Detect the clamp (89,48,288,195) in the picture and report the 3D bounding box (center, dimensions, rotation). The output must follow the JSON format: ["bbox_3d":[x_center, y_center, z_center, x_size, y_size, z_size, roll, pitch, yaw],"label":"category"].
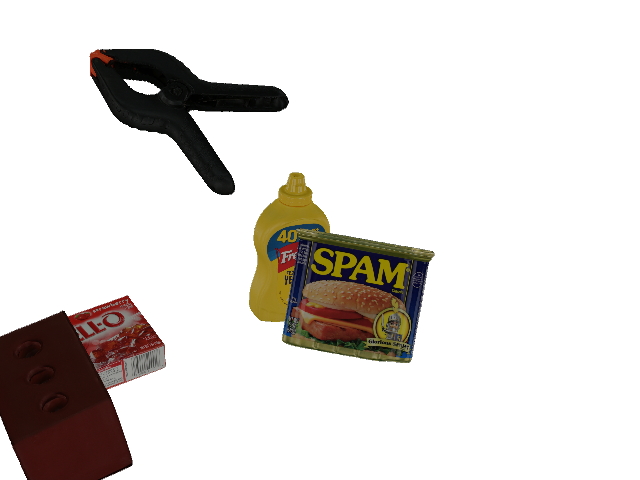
[{"bbox_3d":[-0.114,-0.122,0.917,0.171,0.120,0.039,35,-38,6],"label":"clamp"}]

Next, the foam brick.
[{"bbox_3d":[-0.140,0.087,0.557,0.053,0.051,0.078,-23,42,-19],"label":"foam brick"}]

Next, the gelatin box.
[{"bbox_3d":[-0.183,0.088,0.883,0.089,0.030,0.073,-19,42,-27],"label":"gelatin box"}]

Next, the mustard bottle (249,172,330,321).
[{"bbox_3d":[-0.036,0.006,1.325,0.096,0.192,0.058,-7,29,-22],"label":"mustard bottle"}]

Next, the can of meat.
[{"bbox_3d":[0.026,0.041,0.784,0.102,0.084,0.057,10,2,2],"label":"can of meat"}]
